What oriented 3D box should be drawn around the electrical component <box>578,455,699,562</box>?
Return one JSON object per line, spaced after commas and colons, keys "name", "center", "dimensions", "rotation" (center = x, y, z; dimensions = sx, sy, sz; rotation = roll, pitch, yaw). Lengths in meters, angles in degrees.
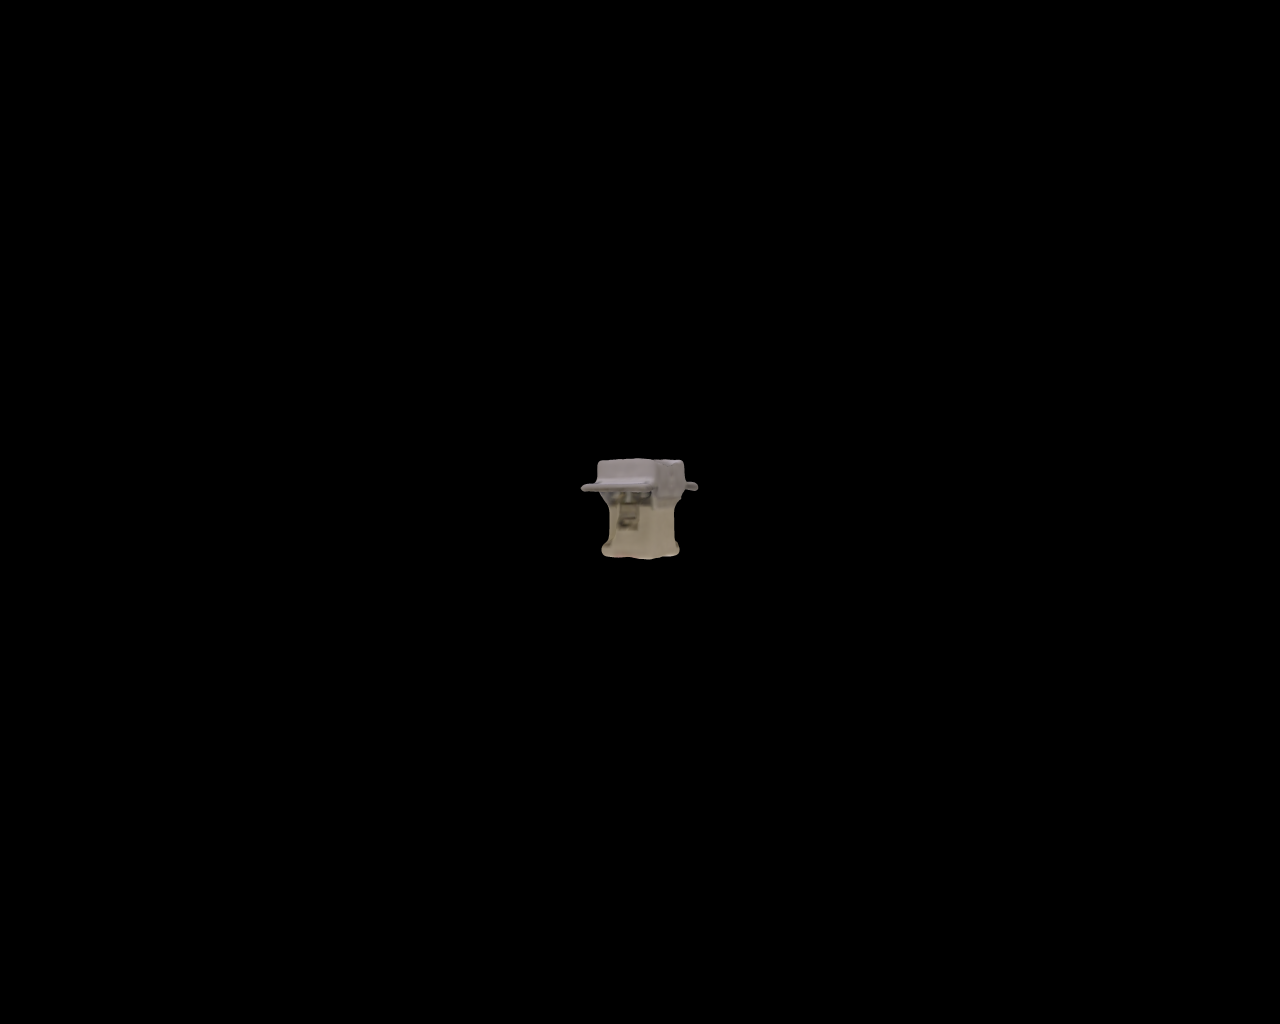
{"name": "electrical component", "center": [0.001, -0.003, 0.650], "dimensions": [0.042, 0.063, 0.081], "rotation": [1, 3, 28]}
